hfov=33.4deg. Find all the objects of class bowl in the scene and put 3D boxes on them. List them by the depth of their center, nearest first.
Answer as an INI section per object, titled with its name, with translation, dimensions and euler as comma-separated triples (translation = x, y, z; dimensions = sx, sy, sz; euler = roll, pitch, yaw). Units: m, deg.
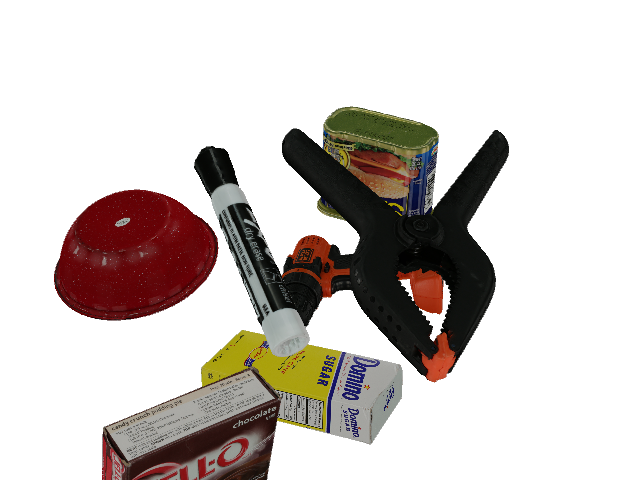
[bowl]
translation = -0.181, 0.001, 1.014
dimensions = 0.162, 0.055, 0.162
euler = -6, 41, 5

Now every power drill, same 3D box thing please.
[power drill]
translation = 0.045, 0.048, 1.217
dimensions = 0.188, 0.057, 0.184
euler = 0, 29, 9

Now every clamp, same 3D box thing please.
[clamp]
translation = 0.053, -0.003, 0.711
dimensions = 0.164, 0.210, 0.036
euler = 4, -40, -3

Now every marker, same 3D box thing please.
[marker]
translation = -0.036, 0.001, 0.518
dimensions = 0.020, 0.121, 0.020
euler = -19, -31, -12

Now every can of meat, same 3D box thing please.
[can of meat]
translation = 0.050, -0.061, 0.919
dimensions = 0.102, 0.084, 0.057
euler = 16, 35, 21

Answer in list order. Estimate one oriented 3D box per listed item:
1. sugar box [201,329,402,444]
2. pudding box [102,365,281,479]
[sugar box]
translation = -0.017, 0.138, 1.031
dimensions = 0.176, 0.048, 0.093
euler = 8, 24, 21
[pudding box]
translation = -0.084, 0.139, 0.686
dimensions = 0.113, 0.090, 0.039
euler = -21, 50, -32
